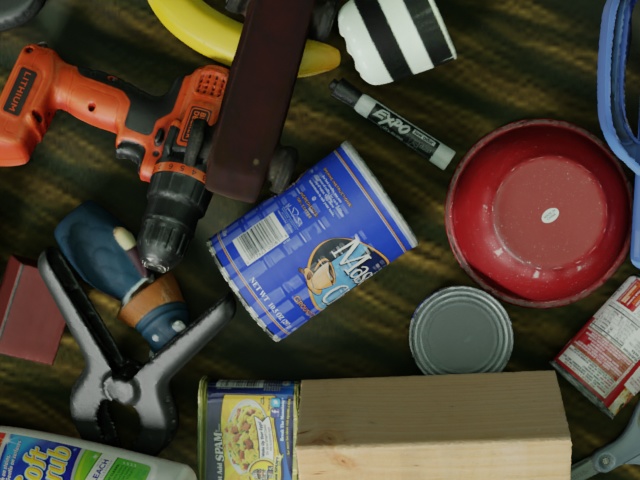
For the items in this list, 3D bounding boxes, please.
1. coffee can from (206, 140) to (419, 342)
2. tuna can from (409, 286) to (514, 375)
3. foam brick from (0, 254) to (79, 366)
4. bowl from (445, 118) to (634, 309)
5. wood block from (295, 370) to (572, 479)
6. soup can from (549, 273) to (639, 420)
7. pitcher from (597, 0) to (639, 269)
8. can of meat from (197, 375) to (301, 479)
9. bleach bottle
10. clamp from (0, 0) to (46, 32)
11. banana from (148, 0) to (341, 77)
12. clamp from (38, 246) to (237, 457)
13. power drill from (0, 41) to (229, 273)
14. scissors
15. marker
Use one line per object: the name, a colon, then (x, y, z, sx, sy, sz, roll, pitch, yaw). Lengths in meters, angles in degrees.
coffee can: (-0.006, 0.001, 0.865, 0.140, 0.103, 0.103, -35, 89, 3)
tuna can: (0.117, 0.081, 0.893, 0.086, 0.033, 0.086, 0, 90, 3)
foam brick: (-0.242, 0.057, 0.895, 0.051, 0.053, 0.078, 17, 92, -27)
bowl: (0.185, -0.022, 0.878, 0.162, 0.055, 0.162, 0, 91, 3)
wood block: (0.089, 0.168, 0.850, 0.206, 0.091, 0.090, -3, 120, 5)
soup can: (0.246, 0.086, 0.869, 0.068, 0.068, 0.102, 42, 92, 2)
pitcher: (0.302, -0.091, 0.836, 0.149, 0.144, 0.243, 8, 94, 29)
can of meat: (-0.058, 0.166, 0.892, 0.084, 0.057, 0.102, 1, 90, 1)
bleach bottle: (-0.228, 0.205, 0.857, 0.251, 0.068, 0.102, 8, 49, 18)
clamp: (-0.290, -0.194, 0.911, 0.171, 0.039, 0.120, -28, 91, 3)
banana: (-0.079, -0.184, 0.901, 0.198, 0.037, 0.069, 35, 92, 2)
clamp: (-0.166, 0.107, 0.872, 0.164, 0.036, 0.210, 20, 115, 8)
power drill: (-0.172, -0.076, 0.874, 0.187, 0.057, 0.184, 15, 66, 2)
scissors: (0.257, 0.194, 0.895, 0.202, 0.016, 0.096, -43, 88, 3)
marker: (0.060, -0.100, 0.902, 0.121, 0.020, 0.020, 34, 92, 3)
